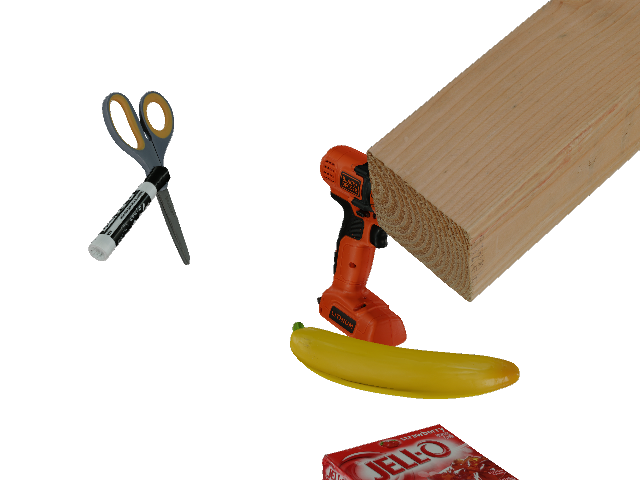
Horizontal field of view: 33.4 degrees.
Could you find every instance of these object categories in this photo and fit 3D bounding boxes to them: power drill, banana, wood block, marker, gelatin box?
[{"bbox_3d":[0.059,0.011,1.078,0.057,0.188,0.185,-8,25,-32],"label":"power drill"},{"bbox_3d":[0.053,0.093,0.837,0.198,0.037,0.069,11,30,24],"label":"banana"},{"bbox_3d":[0.138,-0.070,0.697,0.091,0.206,0.090,41,-18,28],"label":"wood block"},{"bbox_3d":[-0.167,-0.027,0.948,0.020,0.020,0.121,0,39,29],"label":"marker"},{"bbox_3d":[0.056,0.139,0.604,0.089,0.030,0.073,-7,22,-33],"label":"gelatin box"}]

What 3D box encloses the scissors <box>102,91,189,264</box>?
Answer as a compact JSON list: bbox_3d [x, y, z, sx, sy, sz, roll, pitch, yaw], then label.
[{"bbox_3d":[-0.172,-0.081,1.189,0.016,0.201,0.096,-16,20,45],"label":"scissors"}]
